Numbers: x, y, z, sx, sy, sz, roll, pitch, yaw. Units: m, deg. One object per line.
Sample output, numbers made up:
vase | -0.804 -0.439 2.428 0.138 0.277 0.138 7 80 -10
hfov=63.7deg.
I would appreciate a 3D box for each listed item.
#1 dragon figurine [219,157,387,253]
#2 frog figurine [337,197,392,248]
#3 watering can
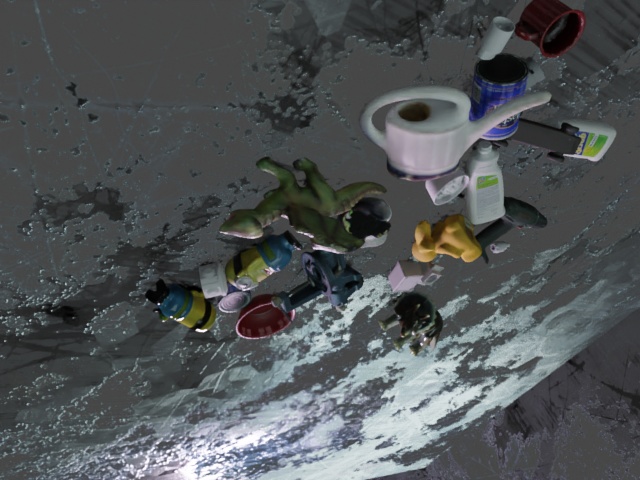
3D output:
dragon figurine | 0.003 -0.051 1.008 0.411 0.248 0.119 -1 131 -25
frog figurine | 0.110 -0.041 1.212 0.136 0.123 0.160 -48 174 14
watering can | 0.252 -0.212 1.013 0.347 0.106 0.219 1 146 8
